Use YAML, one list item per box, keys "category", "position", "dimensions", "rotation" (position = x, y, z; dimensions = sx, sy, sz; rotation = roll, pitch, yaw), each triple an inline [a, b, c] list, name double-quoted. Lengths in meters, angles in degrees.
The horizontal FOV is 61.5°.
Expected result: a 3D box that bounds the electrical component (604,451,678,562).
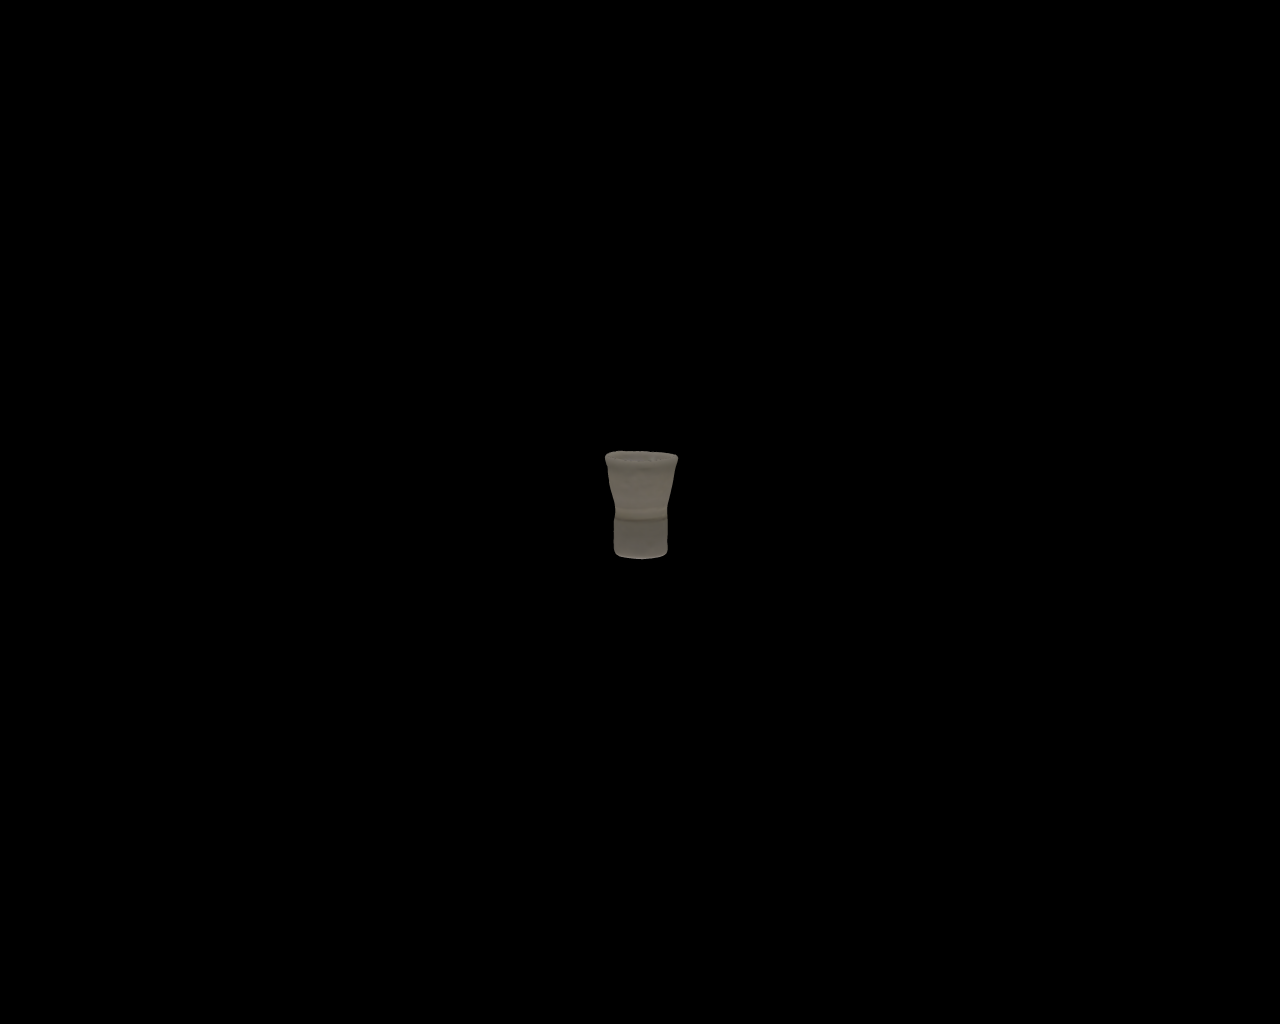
- category: "electrical component"
  position: [0.001, -0.003, 0.650]
  dimensions: [0.044, 0.065, 0.044]
  rotation: [0, 9, 0]
